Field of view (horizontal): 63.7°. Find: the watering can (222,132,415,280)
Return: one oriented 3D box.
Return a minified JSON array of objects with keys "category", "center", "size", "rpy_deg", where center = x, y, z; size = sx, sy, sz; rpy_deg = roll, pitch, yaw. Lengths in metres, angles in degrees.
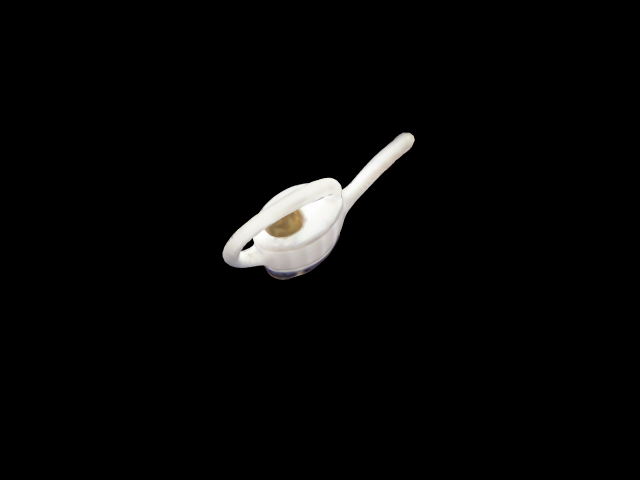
[{"category":"watering can","center":[0.003,-0.043,0.850],"size":[0.349,0.105,0.220],"rpy_deg":[-30,-18,-11]}]
